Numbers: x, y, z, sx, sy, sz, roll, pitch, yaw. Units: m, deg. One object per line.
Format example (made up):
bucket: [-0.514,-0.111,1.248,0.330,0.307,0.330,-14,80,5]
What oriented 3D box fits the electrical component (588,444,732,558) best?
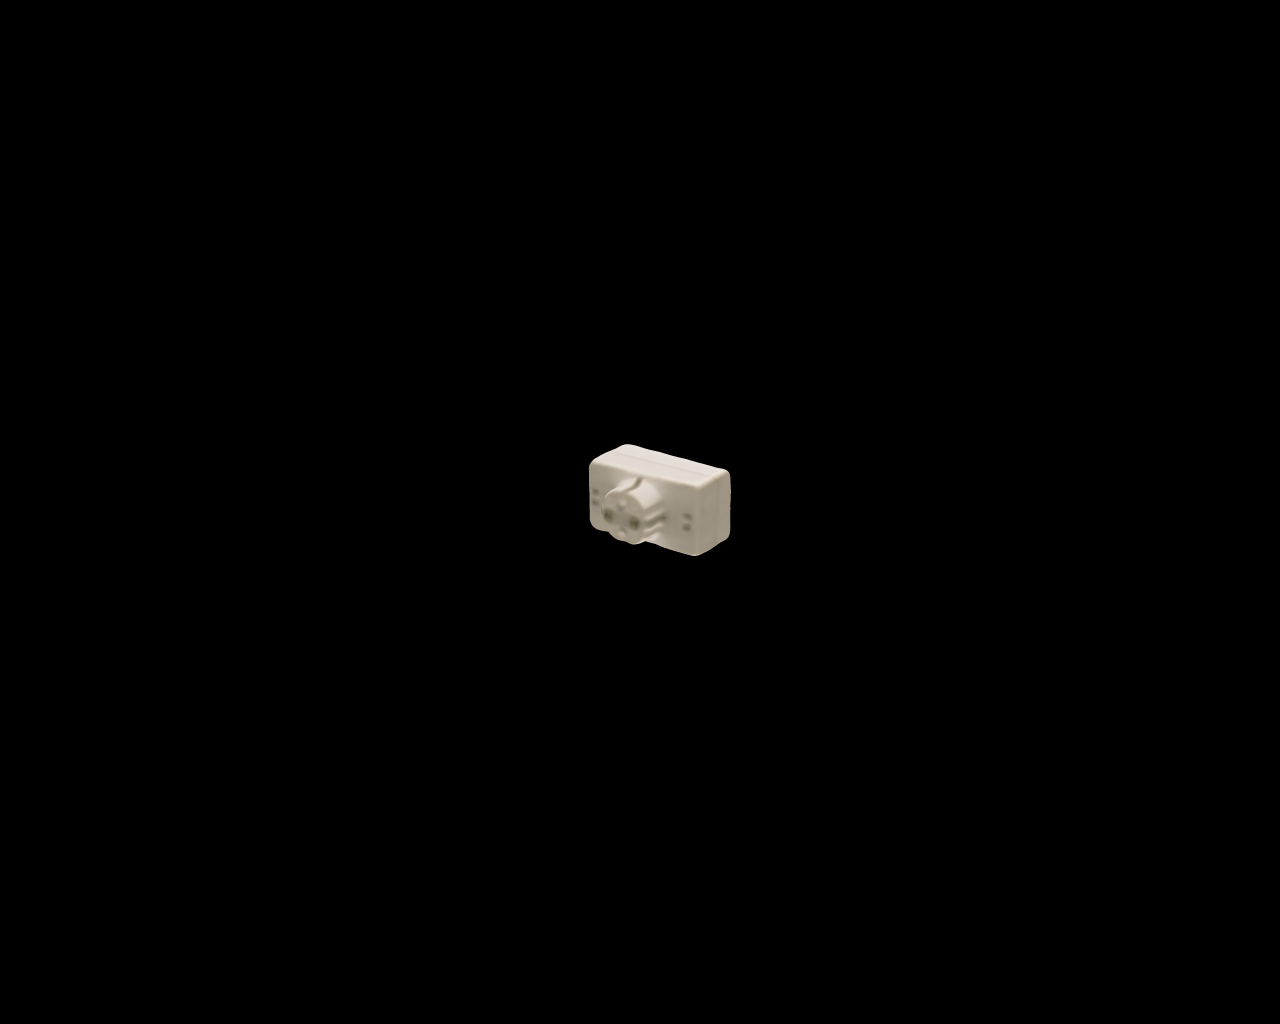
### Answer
electrical component: [0.001,-0.003,0.650,0.083,0.047,0.076,16,27,34]
